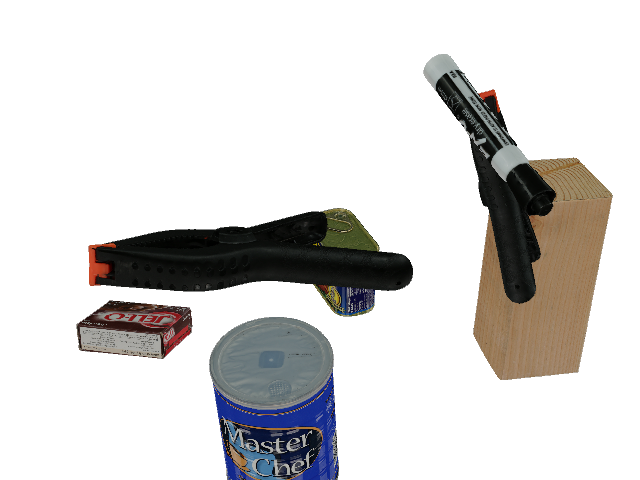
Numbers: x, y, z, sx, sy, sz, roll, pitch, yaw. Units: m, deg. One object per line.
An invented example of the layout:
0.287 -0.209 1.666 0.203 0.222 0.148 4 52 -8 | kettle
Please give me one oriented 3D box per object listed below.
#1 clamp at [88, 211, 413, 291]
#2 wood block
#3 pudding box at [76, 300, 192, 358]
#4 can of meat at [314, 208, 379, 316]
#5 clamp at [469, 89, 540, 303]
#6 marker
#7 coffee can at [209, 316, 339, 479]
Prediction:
-0.051 0.012 0.737 0.209 0.036 0.165 -5 14 -28 | clamp
0.220 0.030 1.082 0.090 0.206 0.090 -4 30 -11 | wood block
-0.223 0.106 1.287 0.114 0.039 0.090 2 15 15 | pudding box
0.024 0.026 1.218 0.057 0.084 0.102 -15 38 -18 | can of meat
0.150 -0.034 0.876 0.039 0.171 0.120 -17 20 12 | clamp
0.092 -0.058 0.585 0.020 0.121 0.020 -19 -36 -15 | marker
-0.037 0.151 0.918 0.103 0.140 0.103 -2 38 2 | coffee can
